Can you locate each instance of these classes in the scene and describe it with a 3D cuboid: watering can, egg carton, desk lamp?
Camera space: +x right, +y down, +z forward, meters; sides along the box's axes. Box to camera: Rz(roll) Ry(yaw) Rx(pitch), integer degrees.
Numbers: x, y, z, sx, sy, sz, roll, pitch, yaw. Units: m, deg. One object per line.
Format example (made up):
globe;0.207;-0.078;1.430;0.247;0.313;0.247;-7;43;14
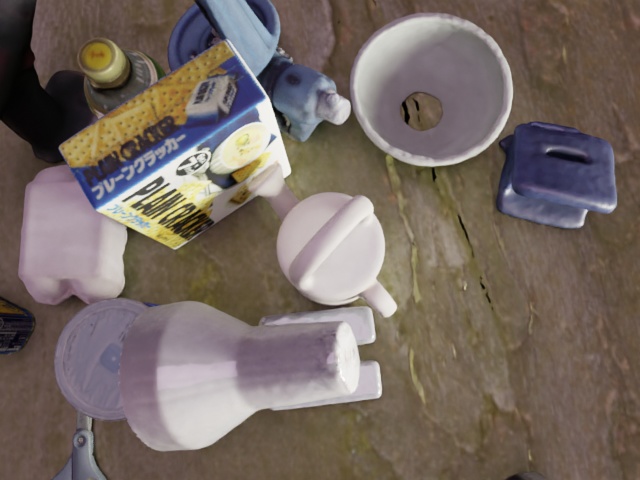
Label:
watering can;0.003;0.004;0.534;0.172;0.194;0.101;24;83;5
egg carton;-0.256;-0.006;0.605;0.107;0.069;0.150;-1;81;1
desk lamp;-0.044;0.108;0.509;0.203;0.213;0.118;-7;81;1

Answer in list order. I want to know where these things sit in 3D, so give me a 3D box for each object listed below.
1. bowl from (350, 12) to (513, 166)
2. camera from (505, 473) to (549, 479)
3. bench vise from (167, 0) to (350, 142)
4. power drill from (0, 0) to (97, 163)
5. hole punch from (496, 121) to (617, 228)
bowl;0.115;-0.151;0.615;0.167;0.075;0.167;0;81;2
camera;0.183;0.310;0.529;0.143;0.101;0.137;-25;81;-2
bench vise;-0.062;-0.194;0.553;0.207;0.220;0.121;13;82;4
power drill;-0.291;-0.164;0.560;0.075;0.208;0.230;21;82;5
hole punch;0.243;-0.073;0.592;0.108;0.091;0.101;12;82;4
